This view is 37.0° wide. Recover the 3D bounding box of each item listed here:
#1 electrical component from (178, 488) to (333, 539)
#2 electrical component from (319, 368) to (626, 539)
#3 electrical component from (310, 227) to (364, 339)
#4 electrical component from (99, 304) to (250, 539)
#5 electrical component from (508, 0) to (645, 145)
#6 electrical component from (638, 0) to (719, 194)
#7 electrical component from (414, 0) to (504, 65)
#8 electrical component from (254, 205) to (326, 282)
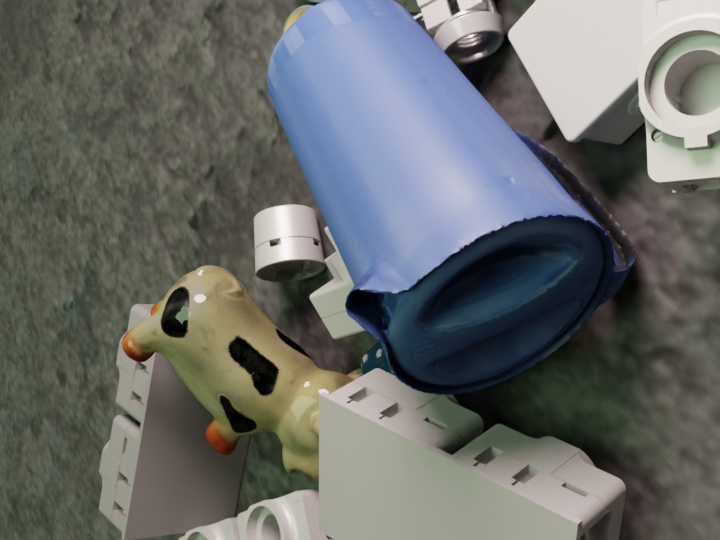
[{"bbox_3d":[-0.073,0.243,0.848,0.186,0.060,0.105,-32,65,44],"label":"electrical component"},{"bbox_3d":[0.063,0.143,0.655,0.186,0.060,0.105,21,122,37],"label":"electrical component"},{"bbox_3d":[0.000,0.000,0.757,0.083,0.047,0.075,-21,102,55],"label":"electrical component"},{"bbox_3d":[-0.152,0.125,0.914,0.060,0.105,0.186,23,105,48],"label":"electrical component"},{"bbox_3d":[0.145,-0.131,0.620,0.099,0.048,0.099,-46,55,38],"label":"electrical component"},{"bbox_3d":[0.211,-0.088,0.493,0.150,0.062,0.089,-3,85,30],"label":"electrical component"},{"bbox_3d":[0.068,-0.171,0.713,0.066,0.048,0.055,-23,71,24],"label":"electrical component"},{"bbox_3d":[-0.057,-0.021,0.850,0.055,0.055,0.047,-27,64,46],"label":"electrical component"}]
